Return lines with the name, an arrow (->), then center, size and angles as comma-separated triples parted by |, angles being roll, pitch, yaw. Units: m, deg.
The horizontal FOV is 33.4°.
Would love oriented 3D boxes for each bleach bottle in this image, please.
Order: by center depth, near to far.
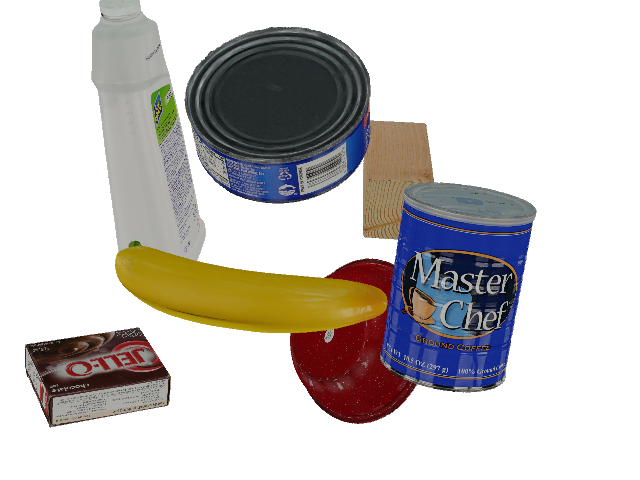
bleach bottle -> -0.147, -0.090, 0.888 | 0.068, 0.251, 0.102 | 0, 33, 6

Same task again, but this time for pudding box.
pudding box -> -0.203, 0.123, 0.972 | 0.113, 0.039, 0.090 | -9, 28, -26

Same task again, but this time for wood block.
wood block -> 0.107, -0.088, 1.507 | 0.091, 0.090, 0.206 | 4, 29, 0

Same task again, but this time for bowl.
bowl -> 0.024, 0.092, 1.020 | 0.162, 0.162, 0.055 | 0, -11, 40

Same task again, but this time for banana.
banana -> -0.059, 0.028, 0.678 | 0.198, 0.037, 0.069 | 13, 33, 24

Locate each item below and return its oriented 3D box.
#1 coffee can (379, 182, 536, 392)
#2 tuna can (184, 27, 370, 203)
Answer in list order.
coffee can -> 0.107, 0.034, 0.841 | 0.103, 0.140, 0.103 | 7, 16, -2
tuna can -> -0.019, -0.059, 0.502 | 0.086, 0.086, 0.034 | 0, -37, 5
